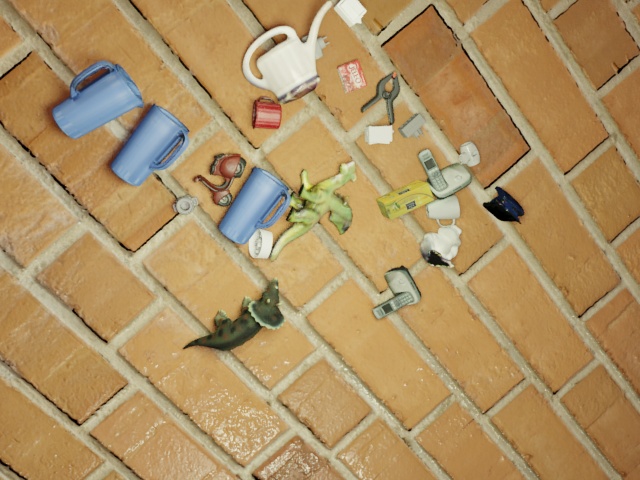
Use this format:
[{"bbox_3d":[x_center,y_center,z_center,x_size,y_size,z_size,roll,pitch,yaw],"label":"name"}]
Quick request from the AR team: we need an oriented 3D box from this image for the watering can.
[{"bbox_3d":[-0.072,-0.566,1.598,0.346,0.105,0.222,-28,104,13],"label":"watering can"}]

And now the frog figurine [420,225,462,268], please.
[{"bbox_3d":[0.431,0.012,1.834,0.137,0.120,0.163,27,60,-7],"label":"frog figurine"}]

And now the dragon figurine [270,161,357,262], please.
[{"bbox_3d":[0.005,-0.087,1.724,0.241,0.123,0.408,20,97,-22],"label":"dragon figurine"}]
